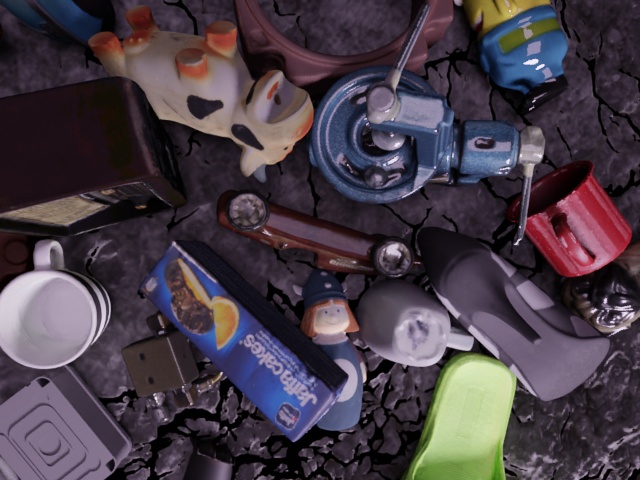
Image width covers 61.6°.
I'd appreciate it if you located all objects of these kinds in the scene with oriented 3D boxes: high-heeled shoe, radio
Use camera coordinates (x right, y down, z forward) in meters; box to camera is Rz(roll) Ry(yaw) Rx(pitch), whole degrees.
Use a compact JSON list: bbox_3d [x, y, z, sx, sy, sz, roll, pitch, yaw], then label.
[{"bbox_3d":[0.185,0.070,0.522,0.086,0.145,0.248,-48,138,8],"label":"high-heeled shoe"},{"bbox_3d":[-0.184,-0.053,0.429,0.131,0.229,0.073,-15,92,-9],"label":"radio"}]

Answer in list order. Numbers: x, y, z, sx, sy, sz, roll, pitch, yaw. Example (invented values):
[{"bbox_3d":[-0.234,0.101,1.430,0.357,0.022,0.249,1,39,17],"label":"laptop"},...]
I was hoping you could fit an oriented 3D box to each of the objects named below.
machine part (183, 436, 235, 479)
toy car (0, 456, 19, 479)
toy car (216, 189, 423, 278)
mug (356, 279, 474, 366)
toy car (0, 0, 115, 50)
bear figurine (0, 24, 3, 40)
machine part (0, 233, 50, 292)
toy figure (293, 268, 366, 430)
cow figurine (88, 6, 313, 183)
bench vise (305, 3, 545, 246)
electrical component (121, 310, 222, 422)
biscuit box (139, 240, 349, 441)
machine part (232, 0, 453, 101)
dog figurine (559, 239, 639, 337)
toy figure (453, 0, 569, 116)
[{"bbox_3d":[-0.115,0.267,0.531,0.084,0.039,0.138,7,91,4],"label":"machine part"},{"bbox_3d":[-0.366,0.195,0.490,0.202,0.073,0.056,35,88,-4],"label":"toy car"},{"bbox_3d":[-0.001,-0.002,0.513,0.202,0.089,0.053,19,88,-6],"label":"toy car"},{"bbox_3d":[0.093,0.086,0.511,0.110,0.107,0.080,21,90,-2],"label":"mug"},{"bbox_3d":[-0.256,-0.255,0.487,0.103,0.109,0.161,-5,81,13],"label":"toy car"},{"bbox_3d":[-0.392,-0.162,0.462,0.196,0.131,0.120,-44,66,3],"label":"bear figurine"},{"bbox_3d":[-0.344,-0.015,0.501,0.179,0.056,0.179,0,89,-4],"label":"machine part"},{"bbox_3d":[0.011,0.104,0.532,0.064,0.058,0.154,-5,89,-42],"label":"toy figure"},{"bbox_3d":[-0.097,-0.128,0.487,0.195,0.127,0.085,18,60,20],"label":"cow figurine"},{"bbox_3d":[0.085,-0.085,0.455,0.224,0.240,0.128,16,93,11],"label":"bench vise"},{"bbox_3d":[-0.145,0.118,0.526,0.078,0.045,0.102,-25,89,24],"label":"electrical component"},{"bbox_3d":[-0.069,0.085,0.490,0.203,0.063,0.059,40,98,13],"label":"biscuit box"},{"bbox_3d":[0.015,-0.246,0.515,0.201,0.087,0.201,-11,90,-4],"label":"machine part"},{"bbox_3d":[0.362,0.059,0.548,0.190,0.121,0.172,-38,90,10],"label":"dog figurine"},{"bbox_3d":[0.192,-0.219,0.533,0.089,0.082,0.180,-25,88,-15],"label":"toy figure"}]
